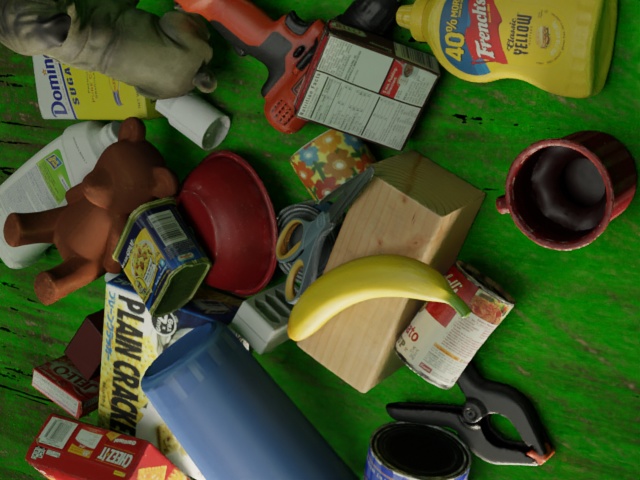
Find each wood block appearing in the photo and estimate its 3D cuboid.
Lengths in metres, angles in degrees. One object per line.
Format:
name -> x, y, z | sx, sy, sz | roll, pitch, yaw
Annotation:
wood block -> 0.064, 0.030, 1.020 | 0.090, 0.090, 0.206 | 34, 122, 23

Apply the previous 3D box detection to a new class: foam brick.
foam brick -> -0.269, 0.126, 1.315 | 0.051, 0.052, 0.078 | 49, 126, 14

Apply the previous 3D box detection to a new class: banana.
banana -> 0.039, 0.050, 0.962 | 0.198, 0.037, 0.069 | -11, 95, 38

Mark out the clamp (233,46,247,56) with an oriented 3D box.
clamp -> -0.101, -0.300, 1.069 | 0.165, 0.036, 0.210 | 40, 126, 16

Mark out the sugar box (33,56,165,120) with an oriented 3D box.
sugar box -> -0.251, -0.183, 1.209 | 0.177, 0.048, 0.093 | 4, 105, 34

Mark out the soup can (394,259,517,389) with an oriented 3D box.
soup can -> 0.124, 0.078, 0.986 | 0.068, 0.068, 0.102 | 39, 103, 20

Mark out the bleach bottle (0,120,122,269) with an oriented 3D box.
bleach bottle -> -0.309, -0.062, 1.280 | 0.251, 0.068, 0.102 | -31, 90, 35

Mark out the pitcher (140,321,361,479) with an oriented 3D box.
pitcher -> -0.081, 0.210, 1.118 | 0.149, 0.145, 0.243 | -35, 101, 7

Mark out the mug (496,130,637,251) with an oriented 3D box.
mug -> 0.205, -0.043, 0.900 | 0.117, 0.081, 0.093 | -17, 94, 38

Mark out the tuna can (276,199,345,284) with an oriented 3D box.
tuna can -> -0.007, 0.001, 1.098 | 0.086, 0.033, 0.086 | 12, 111, 33

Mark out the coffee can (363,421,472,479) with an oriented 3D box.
coffee can -> 0.089, 0.267, 1.069 | 0.103, 0.102, 0.140 | 21, 116, 29

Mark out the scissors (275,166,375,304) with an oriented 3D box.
scissors -> 0.003, 0.003, 0.999 | 0.202, 0.016, 0.096 | 153, 119, -62

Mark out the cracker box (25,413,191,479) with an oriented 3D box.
cracker box -> -0.220, 0.298, 1.253 | 0.164, 0.072, 0.213 | 7, 146, 35

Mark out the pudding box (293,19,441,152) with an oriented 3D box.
pudding box -> 0.042, -0.140, 0.979 | 0.113, 0.039, 0.090 | 19, 122, -11

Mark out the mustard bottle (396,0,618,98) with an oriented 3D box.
mustard bottle -> 0.151, -0.182, 0.911 | 0.192, 0.058, 0.096 | 15, 114, 32

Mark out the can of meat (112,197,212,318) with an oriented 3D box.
can of meat -> -0.165, 0.020, 1.116 | 0.084, 0.057, 0.102 | 56, 139, 20

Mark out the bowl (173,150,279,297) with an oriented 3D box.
bowl -> -0.114, -0.012, 1.135 | 0.162, 0.055, 0.162 | 20, 117, 46

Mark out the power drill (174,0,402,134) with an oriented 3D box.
power drill -> -0.036, -0.219, 1.015 | 0.187, 0.057, 0.185 | 45, 120, 1

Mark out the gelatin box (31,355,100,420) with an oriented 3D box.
gelatin box -> -0.306, 0.181, 1.346 | 0.089, 0.073, 0.030 | 28, 119, 26

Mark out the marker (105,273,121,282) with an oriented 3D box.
marker -> -0.208, 0.069, 1.275 | 0.121, 0.020, 0.020 | 29, 120, 25

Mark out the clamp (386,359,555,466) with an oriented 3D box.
clamp -> 0.144, 0.169, 1.038 | 0.172, 0.039, 0.120 | 43, 123, 21
